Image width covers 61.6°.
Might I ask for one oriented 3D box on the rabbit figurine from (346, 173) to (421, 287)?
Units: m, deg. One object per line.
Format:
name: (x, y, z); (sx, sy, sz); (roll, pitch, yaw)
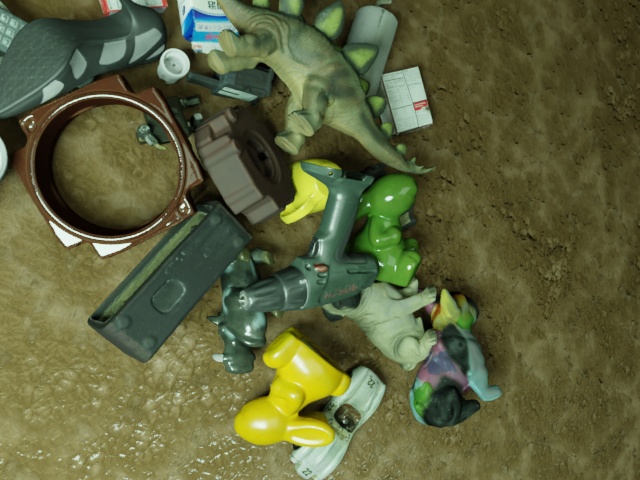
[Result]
rabbit figurine: (0.100, -0.032, 0.881); (0.159, 0.121, 0.170); (15, 108, 13)

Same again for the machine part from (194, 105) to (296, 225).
machine part: (-0.100, -0.109, 0.771); (0.179, 0.056, 0.179); (51, 24, -33)

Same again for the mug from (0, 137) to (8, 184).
mug: (-0.409, -0.082, 0.634); (0.081, 0.107, 0.109); (-11, 98, -26)

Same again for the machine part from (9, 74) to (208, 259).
machine part: (-0.265, -0.092, 0.691); (0.201, 0.087, 0.200); (-27, 102, -5)

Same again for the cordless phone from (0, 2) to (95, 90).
cordless phone: (-0.387, -0.210, 0.672); (0.184, 0.089, 0.146); (24, 77, -41)

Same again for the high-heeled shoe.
high-heeled shoe: (-0.302, -0.224, 0.699); (0.086, 0.145, 0.249); (38, 78, 14)

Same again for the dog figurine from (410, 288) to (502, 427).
dog figurine: (0.218, 0.194, 0.956); (0.191, 0.108, 0.219); (-23, 95, -24)

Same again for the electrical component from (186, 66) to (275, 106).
electrical component: (-0.136, -0.242, 0.802); (0.119, 0.075, 0.047); (11, 84, -24)

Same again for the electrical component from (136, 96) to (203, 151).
electrical component: (-0.215, -0.167, 0.772); (0.102, 0.045, 0.078); (-13, 96, -27)

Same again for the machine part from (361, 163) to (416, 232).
machine part: (0.118, -0.070, 0.949); (0.084, 0.039, 0.138); (-33, 105, -16)

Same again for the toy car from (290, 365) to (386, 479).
toy car: (0.030, 0.298, 0.879); (0.073, 0.056, 0.202); (47, 69, -19)

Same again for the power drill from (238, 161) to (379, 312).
power drill: (-0.002, -0.002, 0.750); (0.232, 0.086, 0.207); (2, 97, -41)

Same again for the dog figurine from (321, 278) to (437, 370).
dog figurine: (0.085, 0.139, 0.902); (0.191, 0.121, 0.172); (0, 86, -13)

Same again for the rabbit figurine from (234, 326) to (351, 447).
rabbit figurine: (-0.047, 0.237, 0.805); (0.162, 0.122, 0.173); (44, 83, -6)

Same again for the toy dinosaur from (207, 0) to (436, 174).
toy dinosaur: (0.004, -0.226, 0.781); (0.470, 0.105, 0.198); (46, 67, -24)

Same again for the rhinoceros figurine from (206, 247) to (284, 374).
rhinoceros figurine: (-0.118, 0.097, 0.782); (0.073, 0.112, 0.190); (14, 67, -55)

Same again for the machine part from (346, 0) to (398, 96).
machine part: (0.073, -0.302, 0.910); (0.079, 0.079, 0.243); (21, 79, -25)

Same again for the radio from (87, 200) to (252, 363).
radio: (-0.200, 0.050, 0.724); (0.073, 0.131, 0.229); (45, 70, -22)
